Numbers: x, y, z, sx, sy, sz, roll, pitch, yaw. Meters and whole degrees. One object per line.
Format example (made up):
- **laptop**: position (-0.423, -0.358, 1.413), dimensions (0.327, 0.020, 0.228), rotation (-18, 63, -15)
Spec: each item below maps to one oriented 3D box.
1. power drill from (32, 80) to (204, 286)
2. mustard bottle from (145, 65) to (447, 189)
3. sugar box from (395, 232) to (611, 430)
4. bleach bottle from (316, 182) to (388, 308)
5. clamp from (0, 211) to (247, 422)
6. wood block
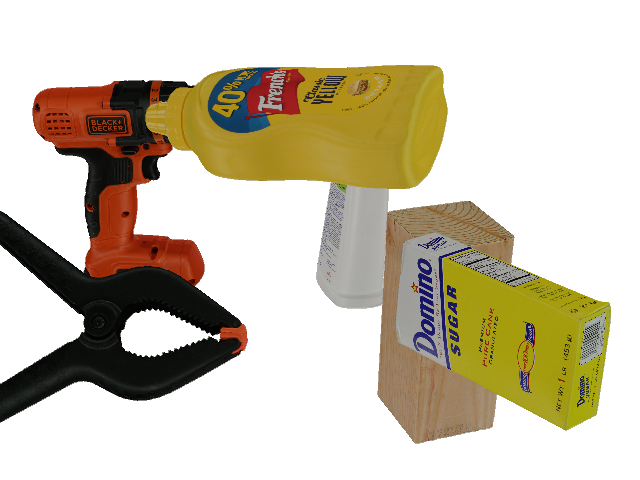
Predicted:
- **power drill**: position (-0.145, -0.049, 0.927), dimensions (0.184, 0.188, 0.057), rotation (0, 28, 4)
- **mustard bottle**: position (-0.023, -0.075, 0.672), dimensions (0.192, 0.058, 0.096), rotation (4, 41, 21)
- **sugar box**: position (0.134, 0.065, 0.819), dimensions (0.048, 0.093, 0.176), rotation (-17, 28, -41)
- **bleach bottle**: position (0.046, -0.055, 1.232), dimensions (0.068, 0.251, 0.103), rotation (-2, 22, -20)
- **clamp**: position (-0.157, 0.052, 0.743), dimensions (0.210, 0.164, 0.036), rotation (-3, -18, -3)
- **wood block**: position (0.116, 0.077, 1.019), dimensions (0.090, 0.206, 0.091), rotation (-8, 27, -19)
